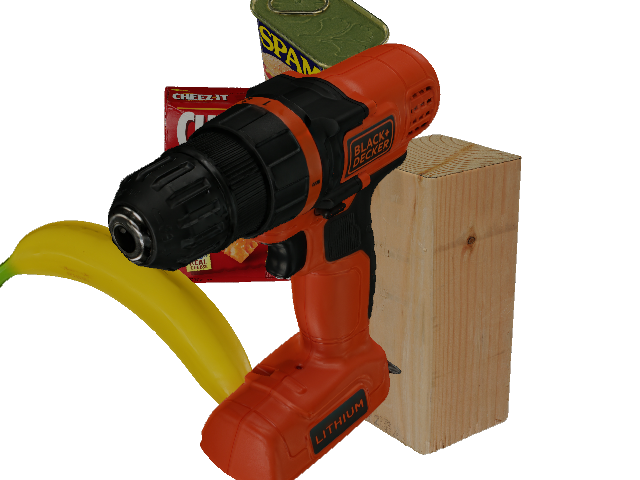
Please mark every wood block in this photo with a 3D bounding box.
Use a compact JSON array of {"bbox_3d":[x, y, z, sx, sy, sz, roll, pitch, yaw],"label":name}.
[{"bbox_3d":[0.082,0.037,0.782,0.090,0.206,0.090,-14,24,-35],"label":"wood block"}]

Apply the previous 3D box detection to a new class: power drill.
[{"bbox_3d":[-0.016,0.019,0.474,0.057,0.188,0.184,27,40,30],"label":"power drill"}]

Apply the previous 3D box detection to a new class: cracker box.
[{"bbox_3d":[-0.093,-0.059,1.195,0.164,0.214,0.072,0,23,-9],"label":"cracker box"}]

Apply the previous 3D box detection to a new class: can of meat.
[{"bbox_3d":[0.001,-0.122,0.740,0.057,0.084,0.102,-34,56,-21],"label":"can of meat"}]

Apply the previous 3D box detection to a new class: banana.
[{"bbox_3d":[-0.114,0.036,0.655,0.198,0.070,0.037,27,28,16],"label":"banana"}]
